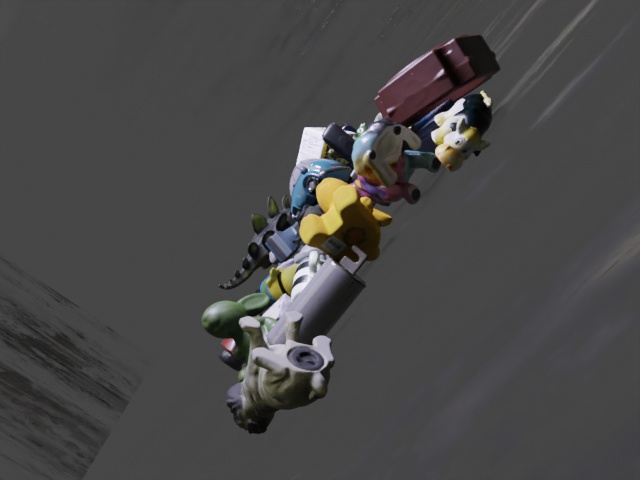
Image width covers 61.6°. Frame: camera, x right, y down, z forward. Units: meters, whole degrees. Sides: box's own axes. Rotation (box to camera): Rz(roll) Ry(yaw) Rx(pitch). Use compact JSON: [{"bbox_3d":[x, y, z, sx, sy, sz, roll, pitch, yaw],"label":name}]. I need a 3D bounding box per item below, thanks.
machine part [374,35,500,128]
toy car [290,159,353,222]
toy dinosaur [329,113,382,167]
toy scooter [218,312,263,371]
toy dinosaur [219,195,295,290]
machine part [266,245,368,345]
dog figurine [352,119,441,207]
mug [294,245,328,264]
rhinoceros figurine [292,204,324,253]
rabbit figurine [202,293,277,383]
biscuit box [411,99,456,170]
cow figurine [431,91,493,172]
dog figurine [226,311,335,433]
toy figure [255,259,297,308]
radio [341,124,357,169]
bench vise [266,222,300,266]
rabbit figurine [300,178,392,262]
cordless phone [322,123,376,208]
[{"bbox_3d":[0.217,-0.294,1.009,0.201,0.087,0.201,-28,1,42],"label":"machine part"},{"bbox_3d":[-0.012,-0.116,1.129,0.109,0.103,0.161,-12,-31,-40],"label":"toy car"},{"bbox_3d":[0.198,-0.314,1.340,0.405,0.131,0.192,-49,9,-15],"label":"toy dinosaur"},{"bbox_3d":[-0.174,0.224,1.244,0.135,0.075,0.184,-53,6,-8],"label":"toy scooter"},{"bbox_3d":[-0.125,0.002,1.414,0.471,0.105,0.198,-59,-28,-42],"label":"toy dinosaur"},{"bbox_3d":[-0.006,0.114,0.861,0.243,0.079,0.079,-51,10,4],"label":"machine part"},{"bbox_3d":[0.097,-0.129,0.986,0.219,0.191,0.108,4,62,60],"label":"dog figurine"},{"bbox_3d":[0.012,0.025,1.014,0.107,0.109,0.081,-30,59,46],"label":"mug"},{"bbox_3d":[-0.002,-0.003,1.120,0.190,0.112,0.073,82,178,-61],"label":"rhinoceros figurine"},{"bbox_3d":[-0.127,0.160,0.972,0.121,0.170,0.159,-47,12,26],"label":"rabbit figurine"},{"bbox_3d":[0.200,-0.191,1.029,0.059,0.063,0.203,-56,11,-22],"label":"biscuit box"},{"bbox_3d":[0.228,-0.169,0.831,0.098,0.068,0.167,-38,17,34],"label":"cow figurine"},{"bbox_3d":[-0.058,0.220,0.759,0.172,0.121,0.190,-129,47,-57],"label":"dog figurine"},{"bbox_3d":[-0.077,0.105,1.181,0.082,0.089,0.180,-31,-9,-42],"label":"toy figure"},{"bbox_3d":[0.055,-0.219,1.573,0.229,0.131,0.073,-51,11,9],"label":"radio"},{"bbox_3d":[-0.022,-0.025,1.323,0.223,0.129,0.240,-58,-14,27],"label":"bench vise"},{"bbox_3d":[0.050,-0.048,0.934,0.122,0.162,0.173,-53,32,21],"label":"rabbit figurine"},{"bbox_3d":[0.062,-0.156,1.179,0.146,0.184,0.089,-54,15,-7],"label":"cordless phone"}]
